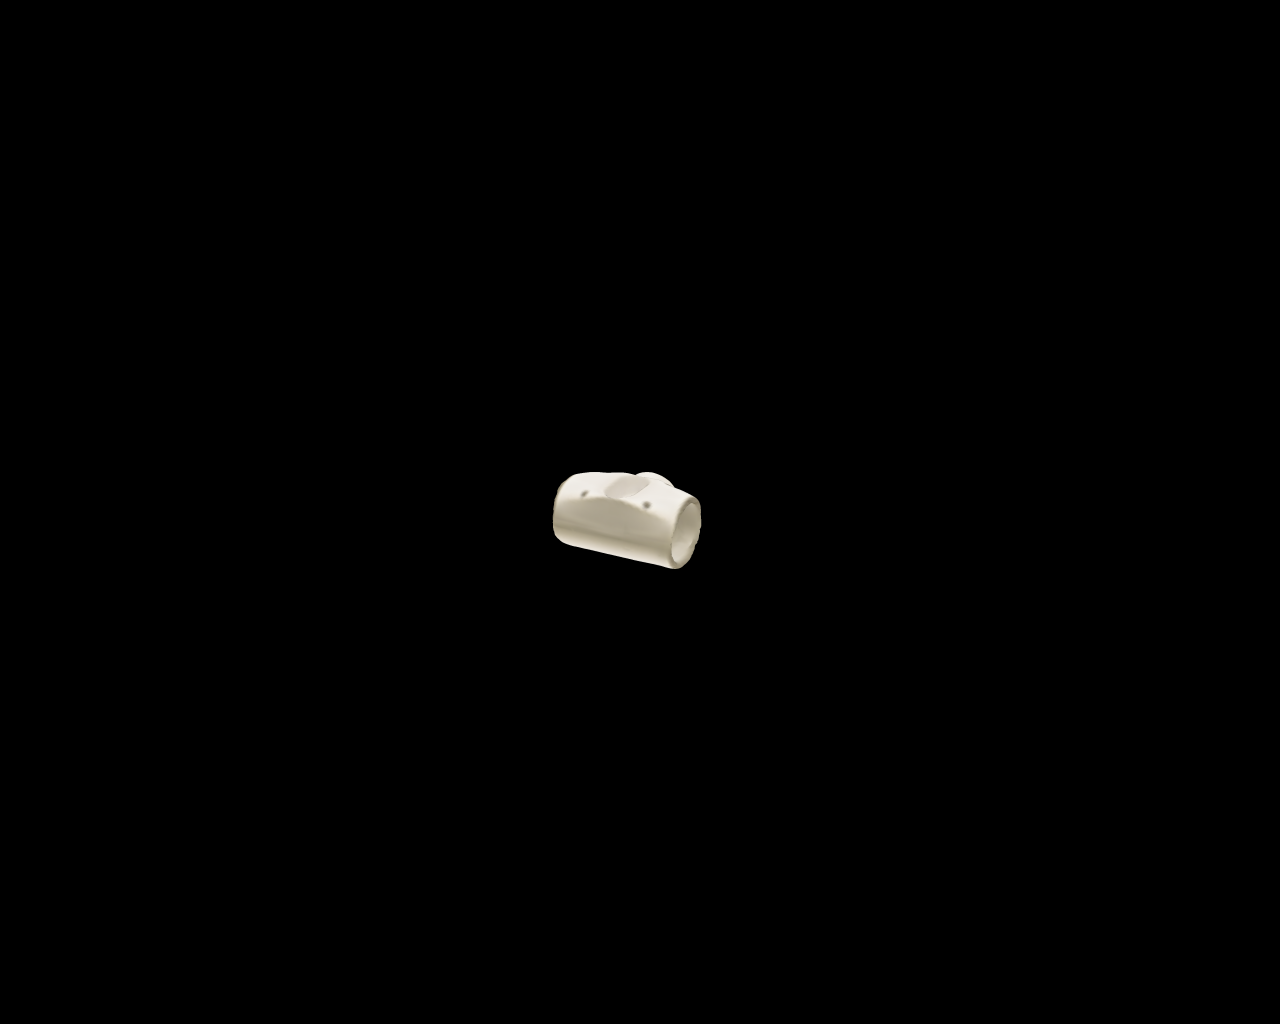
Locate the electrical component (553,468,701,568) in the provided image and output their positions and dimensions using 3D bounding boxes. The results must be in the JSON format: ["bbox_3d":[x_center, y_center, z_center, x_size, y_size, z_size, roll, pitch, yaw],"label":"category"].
[{"bbox_3d":[0.001,-0.003,0.650,0.077,0.043,0.079,12,28,25],"label":"electrical component"}]
